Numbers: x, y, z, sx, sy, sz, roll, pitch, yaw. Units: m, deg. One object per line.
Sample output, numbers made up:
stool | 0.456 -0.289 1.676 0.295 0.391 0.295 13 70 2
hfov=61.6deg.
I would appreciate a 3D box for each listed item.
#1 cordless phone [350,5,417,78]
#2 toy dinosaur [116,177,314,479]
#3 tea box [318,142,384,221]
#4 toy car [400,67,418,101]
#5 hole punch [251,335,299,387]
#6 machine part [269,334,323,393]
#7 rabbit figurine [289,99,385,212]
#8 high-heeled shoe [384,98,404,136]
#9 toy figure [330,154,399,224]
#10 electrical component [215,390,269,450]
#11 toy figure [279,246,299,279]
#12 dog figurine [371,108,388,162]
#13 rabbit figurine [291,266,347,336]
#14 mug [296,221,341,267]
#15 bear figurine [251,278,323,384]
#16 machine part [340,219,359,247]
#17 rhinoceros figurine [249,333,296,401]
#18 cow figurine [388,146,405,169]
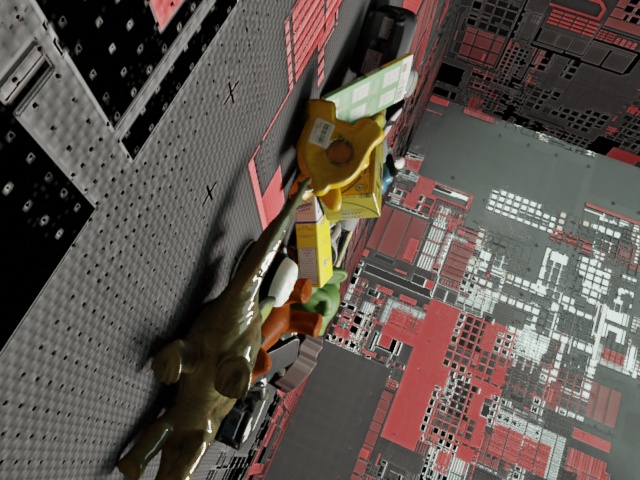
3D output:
cordless phone | 0.124 -0.358 1.007 0.184 0.089 0.146 -58 167 -68
toy dinosaur | -0.124 0.137 0.661 0.471 0.105 0.198 -60 -179 12
tea box | 0.058 -0.121 0.940 0.068 0.098 0.170 65 27 -51
toy car | 0.163 -0.352 1.186 0.161 0.103 0.109 -35 147 -71
hole punch | -0.110 0.197 0.989 0.116 0.092 0.142 -28 155 -25
machine part | -0.063 0.255 1.229 0.179 0.056 0.179 -47 -156 28
rabbit figurine | 0.018 -0.127 0.829 0.173 0.122 0.162 -113 -145 -75
high-heeled shoe | 0.132 -0.267 1.288 0.249 0.086 0.145 -49 163 -51
toy figure | 0.063 -0.098 1.023 0.082 0.180 0.089 56 14 -56
electrical component | -0.163 0.367 1.124 0.134 0.058 0.115 40 71 -81
toy figure | -0.059 0.045 0.953 0.058 0.064 0.154 -31 171 10
dog figurine | 0.077 -0.186 1.078 0.191 0.109 0.219 -62 166 -16
rabbit figurine | -0.017 0.105 1.122 0.159 0.121 0.170 -42 146 -2
mug | -0.002 -0.003 1.076 0.109 0.081 0.107 -51 -159 22
bear figurine | -0.089 0.159 0.848 0.196 0.132 0.120 -64 146 -49
machine part | 0.064 -0.064 1.376 0.079 0.079 0.243 88 26 -70
rhinoceros figurine | -0.110 0.238 1.112 0.190 0.073 0.112 -55 155 -49
cow figurine | 0.116 -0.146 1.278 0.167 0.068 0.098 -48 167 31
